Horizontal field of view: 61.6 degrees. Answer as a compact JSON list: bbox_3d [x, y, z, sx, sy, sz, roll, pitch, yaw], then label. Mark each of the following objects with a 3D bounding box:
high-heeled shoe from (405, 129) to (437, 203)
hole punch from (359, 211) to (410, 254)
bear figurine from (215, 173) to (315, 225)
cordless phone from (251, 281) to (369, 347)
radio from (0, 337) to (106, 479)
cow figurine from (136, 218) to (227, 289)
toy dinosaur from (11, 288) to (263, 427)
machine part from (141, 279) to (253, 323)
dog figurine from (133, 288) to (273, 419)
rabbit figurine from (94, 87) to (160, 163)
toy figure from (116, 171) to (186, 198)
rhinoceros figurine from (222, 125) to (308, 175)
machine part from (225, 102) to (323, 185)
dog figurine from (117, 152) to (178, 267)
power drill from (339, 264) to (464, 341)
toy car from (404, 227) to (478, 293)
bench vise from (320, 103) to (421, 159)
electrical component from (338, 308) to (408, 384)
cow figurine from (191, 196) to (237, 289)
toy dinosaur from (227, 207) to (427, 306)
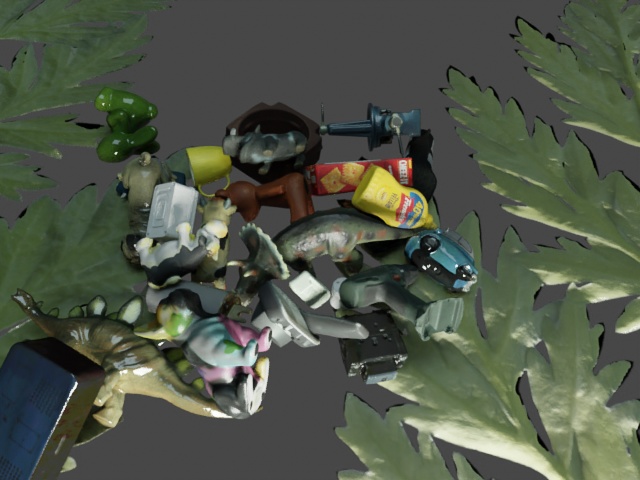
[{"bbox_3d":[0.237,-0.163,1.326,0.086,0.145,0.248,14,80,0],"label":"high-heeled shoe"},{"bbox_3d":[0.137,-0.036,1.194,0.142,0.092,0.115,-23,89,-26],"label":"hole punch"},{"bbox_3d":[-0.119,-0.077,1.173,0.196,0.120,0.132,-13,86,7],"label":"bear figurine"},{"bbox_3d":[-0.015,0.141,0.959,0.184,0.146,0.089,1,58,34],"label":"cordless phone"},{"bbox_3d":[-0.435,0.269,0.808,0.131,0.073,0.229,28,92,16],"label":"radio"},{"bbox_3d":[-0.244,0.023,0.987,0.167,0.068,0.098,-22,62,-1],"label":"cow figurine"},{"bbox_3d":[-0.329,0.208,0.928,0.471,0.105,0.198,33,51,5],"label":"toy dinosaur"},{"bbox_3d":[-0.235,0.117,0.995,0.243,0.079,0.079,10,50,24],"label":"machine part"},{"bbox_3d":[-0.195,0.183,0.892,0.219,0.191,0.108,12,15,14],"label":"dog figurine"},{"bbox_3d":[-0.462,-0.252,1.283,0.159,0.121,0.170,14,70,-5],"label":"rabbit figurine"},{"bbox_3d":[-0.383,-0.128,1.212,0.154,0.057,0.064,-3,13,-8],"label":"toy figure"},{"bbox_3d":[-0.119,-0.208,1.186,0.190,0.073,0.112,-5,55,-11],"label":"rhinoceros figurine"},{"bbox_3d":[-0.112,-0.231,1.305,0.201,0.087,0.201,33,57,18],"label":"machine part"},{"bbox_3d":[-0.359,-0.062,1.095,0.121,0.172,0.191,-8,46,1],"label":"dog figurine"},{"bbox_3d":[0.168,0.102,1.018,0.232,0.085,0.208,-6,28,-38],"label":"power drill"},{"bbox_3d":[0.267,0.029,1.130,0.162,0.109,0.103,34,63,15],"label":"toy car"},{"bbox_3d":[0.119,-0.273,1.315,0.241,0.128,0.224,-2,19,1],"label":"bench vise"},{"bbox_3d":[0.098,0.202,1.012,0.115,0.058,0.134,-10,54,-12],"label":"electrical component"},{"bbox_3d":[-0.219,-0.004,1.089,0.085,0.127,0.195,7,54,-6],"label":"cow figurine"},{"bbox_3d":[0.005,-0.001,1.043,0.405,0.192,0.131,-23,66,4],"label":"toy dinosaur"}]
